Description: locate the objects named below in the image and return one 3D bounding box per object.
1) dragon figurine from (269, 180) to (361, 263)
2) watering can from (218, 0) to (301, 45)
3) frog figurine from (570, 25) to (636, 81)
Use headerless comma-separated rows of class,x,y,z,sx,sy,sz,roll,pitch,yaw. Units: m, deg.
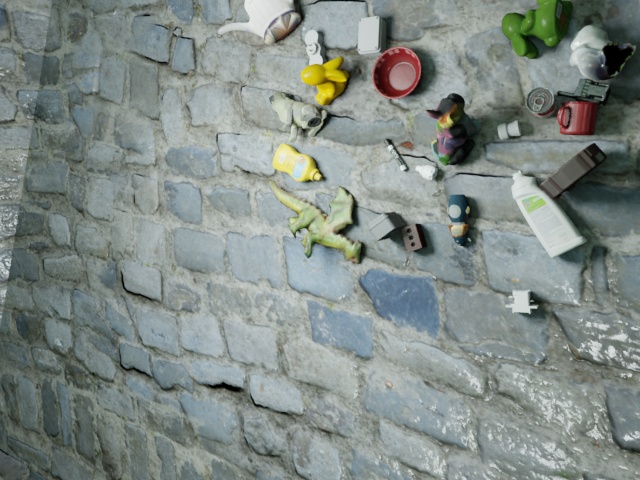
dragon figurine,0.005,-0.087,1.737,0.242,0.121,0.414,-31,77,8
watering can,-0.206,-0.788,1.831,0.343,0.104,0.227,-36,74,25
frog figurine,0.697,-0.479,1.318,0.138,0.120,0.162,-21,37,-10
